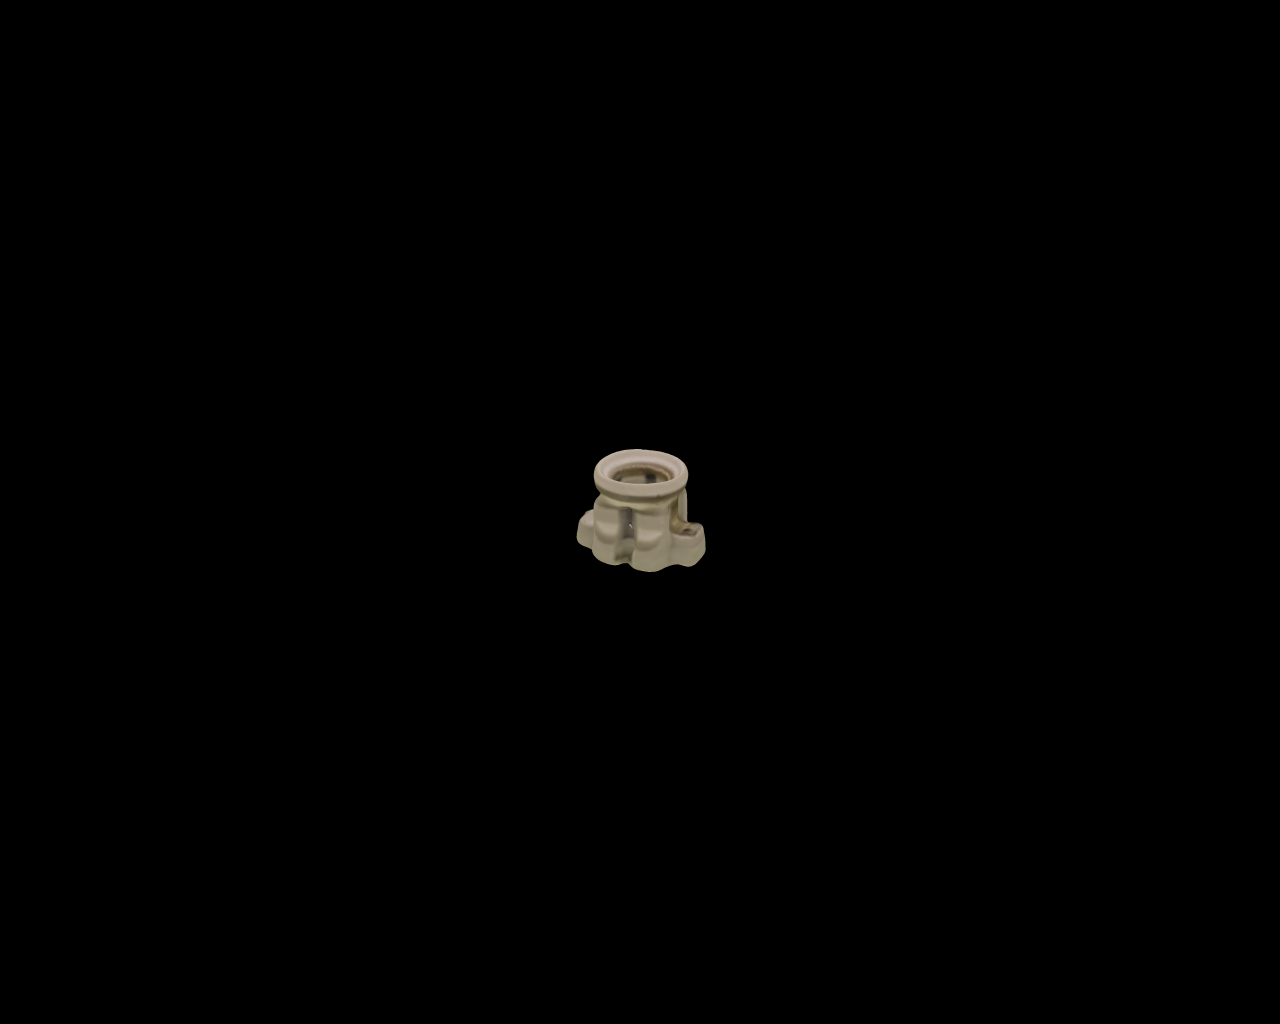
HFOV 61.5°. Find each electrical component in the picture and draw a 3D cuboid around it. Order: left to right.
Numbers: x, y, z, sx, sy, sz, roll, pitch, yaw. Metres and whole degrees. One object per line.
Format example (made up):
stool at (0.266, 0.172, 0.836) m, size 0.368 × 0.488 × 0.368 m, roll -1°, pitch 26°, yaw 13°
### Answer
electrical component at (0.001, -0.003, 0.650) m, size 0.078 × 0.056 × 0.058 m, roll 10°, pitch 28°, yaw 20°
